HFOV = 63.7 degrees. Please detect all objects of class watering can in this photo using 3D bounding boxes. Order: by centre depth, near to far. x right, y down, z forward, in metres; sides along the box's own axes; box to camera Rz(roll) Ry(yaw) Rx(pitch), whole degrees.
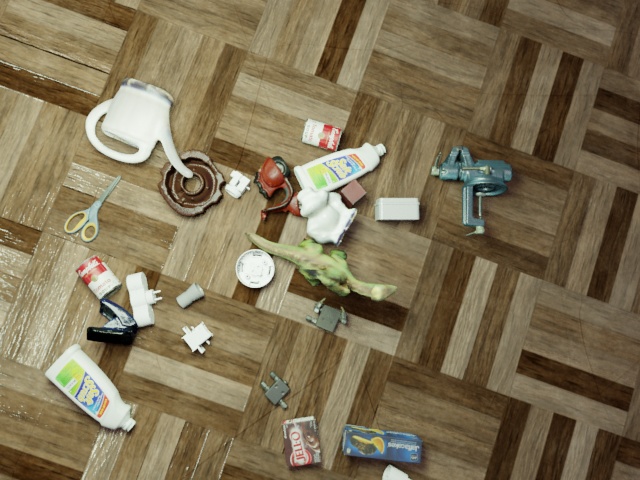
[{"bbox_3d":[-0.452,-0.299,1.358,0.348,0.103,0.226,20,83,11],"label":"watering can"}]

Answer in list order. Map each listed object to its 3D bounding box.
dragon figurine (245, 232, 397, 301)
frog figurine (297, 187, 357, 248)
[{"bbox_3d":[-0.007,0.066,1.295,0.410,0.243,0.122,19,90,-4],"label":"dragon figurine"},{"bbox_3d":[0.004,-0.069,1.367,0.159,0.124,0.136,32,101,-1],"label":"frog figurine"}]
